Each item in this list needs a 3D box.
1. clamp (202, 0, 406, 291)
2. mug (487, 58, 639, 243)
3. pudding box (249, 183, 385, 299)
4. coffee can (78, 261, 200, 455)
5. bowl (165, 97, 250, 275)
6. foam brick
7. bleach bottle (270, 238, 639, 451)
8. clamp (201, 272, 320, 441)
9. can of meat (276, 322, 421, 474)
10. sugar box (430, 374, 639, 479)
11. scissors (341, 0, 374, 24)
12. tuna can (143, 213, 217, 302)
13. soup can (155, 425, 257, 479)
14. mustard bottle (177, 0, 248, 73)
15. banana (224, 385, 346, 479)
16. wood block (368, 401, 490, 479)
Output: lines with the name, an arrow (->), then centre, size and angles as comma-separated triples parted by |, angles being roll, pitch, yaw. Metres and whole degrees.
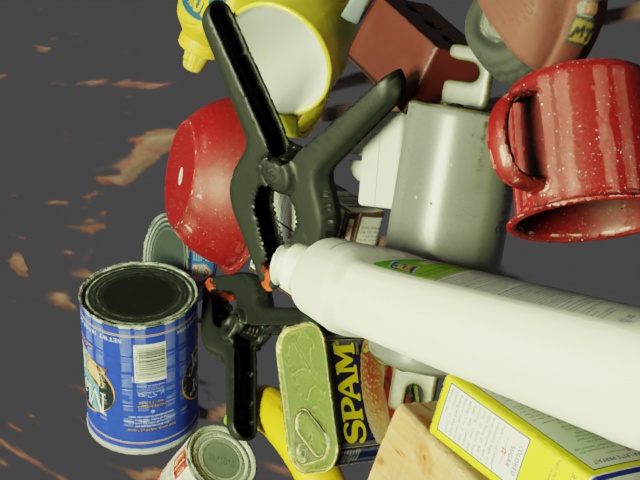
clamp -> -0.030, -0.060, 0.760 | 0.165, 0.036, 0.210 | 33, 130, 24
mug -> 0.137, -0.050, 0.585 | 0.093, 0.117, 0.081 | -23, 65, 55
pudding box -> -0.005, 0.001, 0.832 | 0.114, 0.039, 0.090 | 33, 115, 51
coffee can -> -0.159, 0.104, 0.948 | 0.103, 0.102, 0.140 | 41, 137, 46
bowl -> -0.093, -0.052, 0.903 | 0.162, 0.055, 0.162 | -174, 90, -67
foam brick -> 0.067, -0.125, 0.729 | 0.078, 0.052, 0.051 | 51, 127, 39
bleach bottle -> 0.083, 0.044, 0.602 | 0.251, 0.102, 0.068 | 16, 99, 33
clamp -> -0.053, 0.070, 0.879 | 0.120, 0.039, 0.171 | -46, 39, 13
can of meat -> 0.022, 0.109, 0.752 | 0.058, 0.083, 0.102 | -22, 71, 50
sugar box -> 0.151, 0.128, 0.574 | 0.176, 0.093, 0.048 | 37, 118, 48
scissors -> 0.070, -0.239, 0.749 | 0.202, 0.016, 0.096 | -60, 3, 1
tuna can -> -0.132, 0.018, 1.000 | 0.086, 0.033, 0.086 | -3, 87, 53
soup can -> -0.107, 0.216, 0.933 | 0.102, 0.068, 0.068 | -51, 51, 38
mustard bottle -> -0.078, -0.230, 0.919 | 0.096, 0.058, 0.192 | 53, 129, 39
banana -> -0.019, 0.171, 0.848 | 0.198, 0.037, 0.070 | 42, 139, 47
wood block -> 0.122, 0.188, 0.614 | 0.206, 0.090, 0.090 | 42, 121, 45
